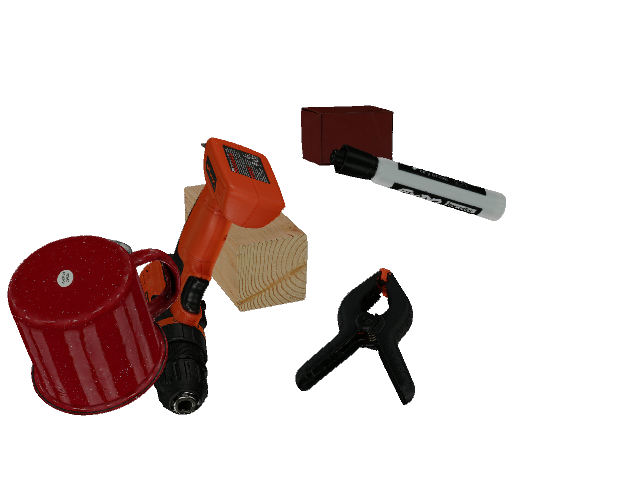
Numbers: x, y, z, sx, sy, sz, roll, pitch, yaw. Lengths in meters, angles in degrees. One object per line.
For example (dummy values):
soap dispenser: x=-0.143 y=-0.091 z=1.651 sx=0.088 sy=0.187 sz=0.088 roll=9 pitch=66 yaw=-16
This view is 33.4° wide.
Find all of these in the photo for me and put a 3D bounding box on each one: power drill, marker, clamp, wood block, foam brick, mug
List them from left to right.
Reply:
mug: x=-0.142 y=0.046 z=0.694 sx=0.117 sy=0.081 sz=0.093 roll=-30 pitch=48 yaw=-21
power drill: x=-0.096 y=0.025 z=0.870 sx=0.057 sy=0.188 sz=0.184 roll=18 pitch=26 yaw=-26
wood block: x=-0.099 y=0.001 z=1.357 sx=0.090 sy=0.090 sz=0.206 roll=-9 pitch=26 yaw=-23
foam brick: x=0.026 y=-0.102 z=1.038 sx=0.078 sy=0.051 sz=0.053 roll=-4 pitch=15 yaw=-21
clamp: x=0.059 y=0.100 z=1.098 sx=0.120 sy=0.171 sz=0.039 roll=16 pitch=-39 yaw=17
marker: x=0.062 y=-0.037 z=0.678 sx=0.121 sy=0.020 sz=0.020 roll=16 pitch=-5 yaw=-19

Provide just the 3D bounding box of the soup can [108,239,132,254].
soup can: x=-0.231 y=0.058 z=1.114 sx=0.068 sy=0.102 sz=0.068 roll=4 pitch=22 yaw=-2
